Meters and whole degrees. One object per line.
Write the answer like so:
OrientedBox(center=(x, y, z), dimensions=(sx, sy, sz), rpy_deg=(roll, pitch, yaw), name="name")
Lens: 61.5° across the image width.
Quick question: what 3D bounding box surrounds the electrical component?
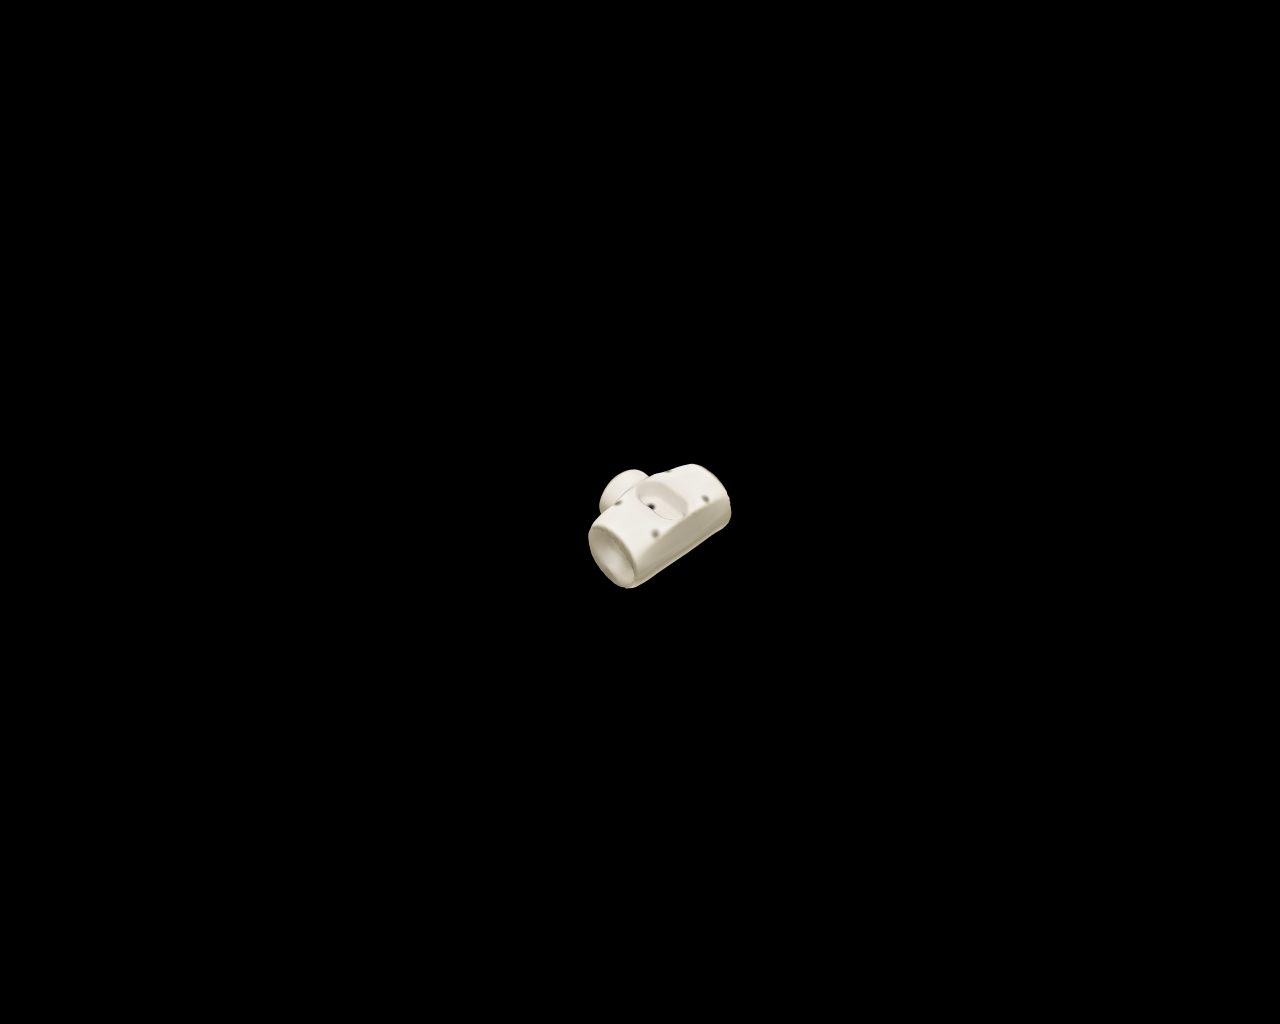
OrientedBox(center=(0.001, -0.003, 0.650), dimensions=(0.077, 0.043, 0.079), rpy_deg=(-32, 54, -27), name="electrical component")
